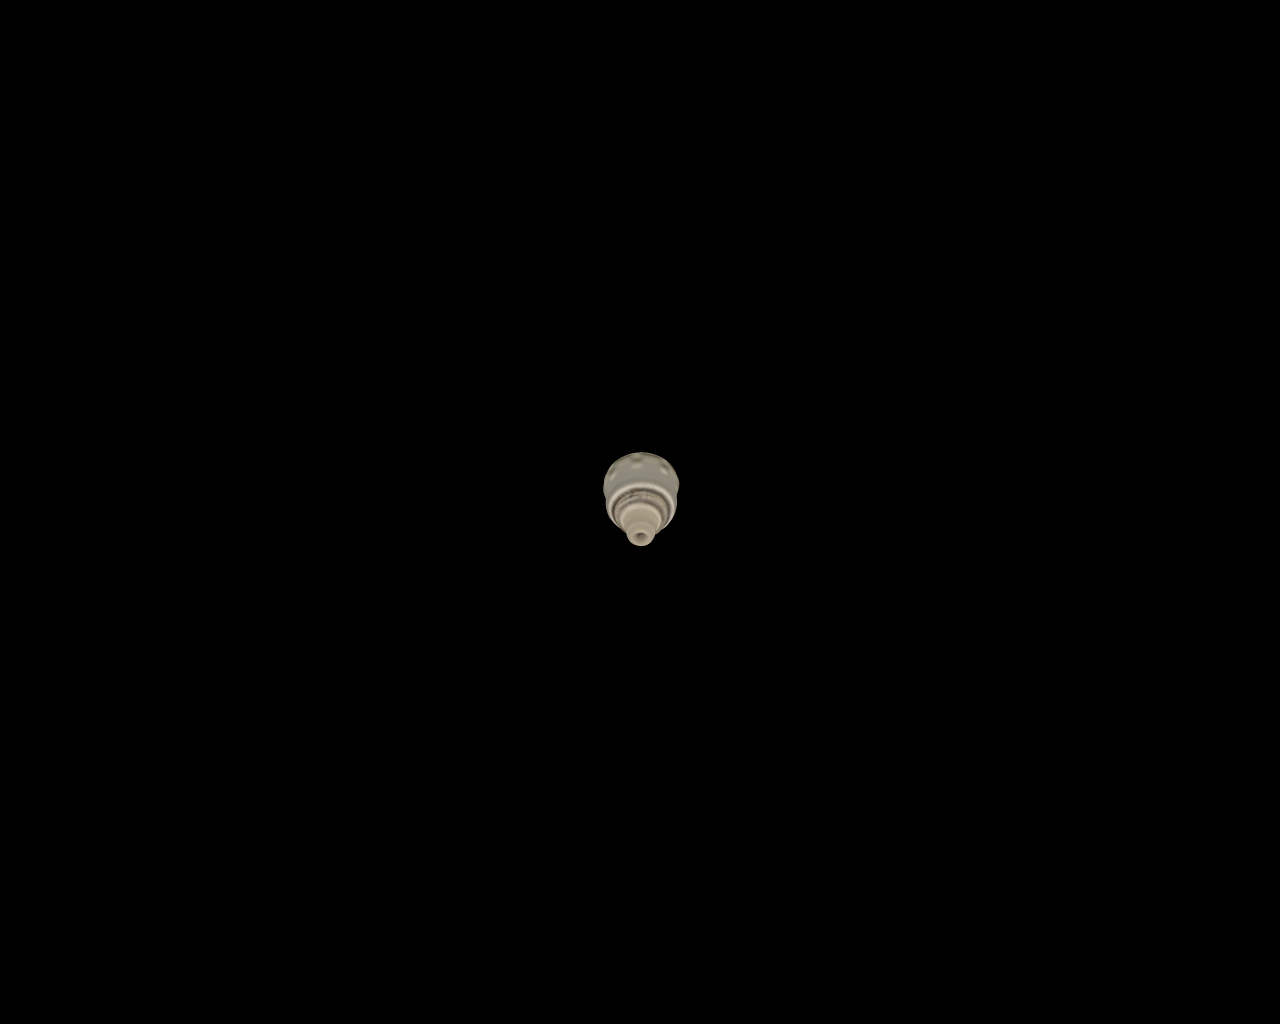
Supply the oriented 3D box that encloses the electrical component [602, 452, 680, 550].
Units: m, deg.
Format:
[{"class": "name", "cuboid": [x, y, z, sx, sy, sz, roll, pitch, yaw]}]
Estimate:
[{"class": "electrical component", "cuboid": [0.001, -0.003, 0.650, 0.048, 0.048, 0.062, 0, 37, 0]}]
